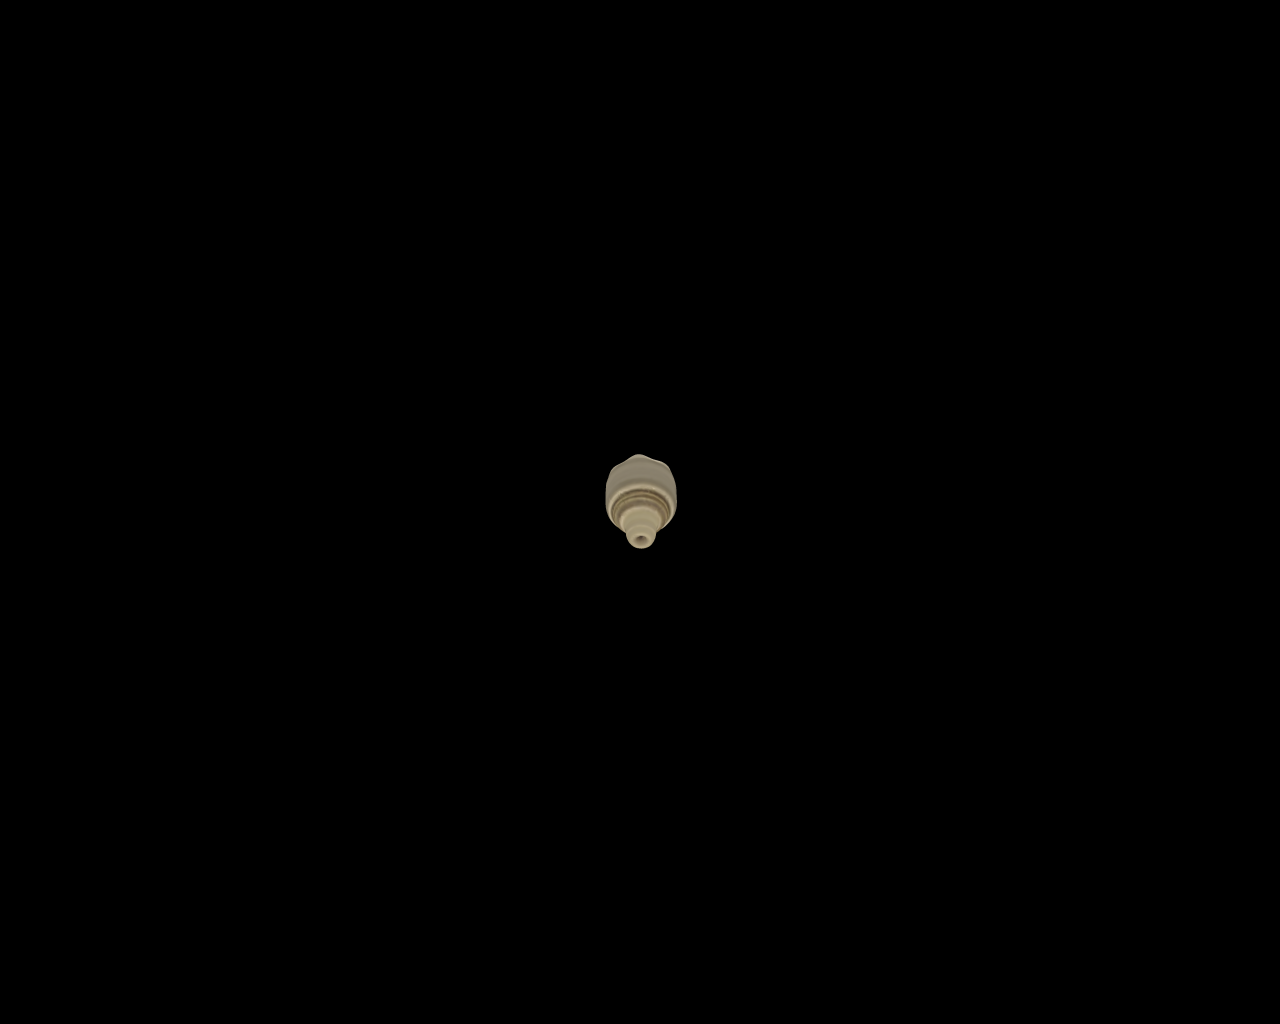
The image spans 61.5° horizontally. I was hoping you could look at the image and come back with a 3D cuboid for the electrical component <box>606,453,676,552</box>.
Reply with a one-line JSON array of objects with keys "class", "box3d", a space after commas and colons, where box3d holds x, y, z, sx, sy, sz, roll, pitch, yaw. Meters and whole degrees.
[{"class": "electrical component", "box3d": [0.001, -0.003, 0.650, 0.043, 0.043, 0.062, 0, 41, 0]}]
